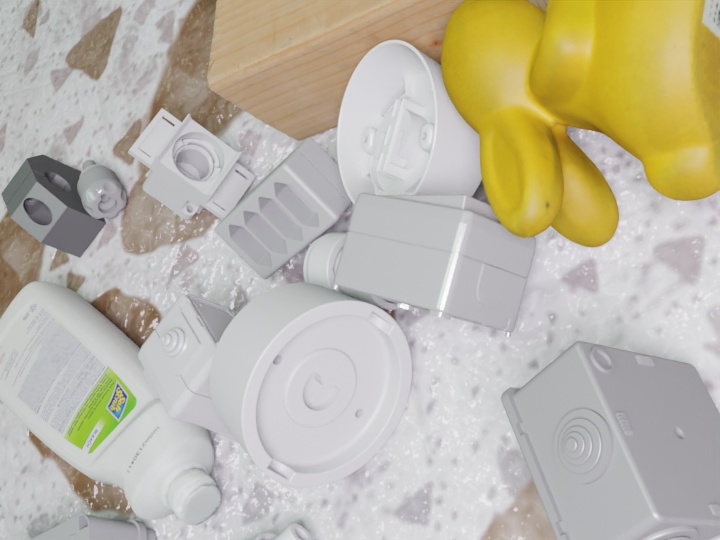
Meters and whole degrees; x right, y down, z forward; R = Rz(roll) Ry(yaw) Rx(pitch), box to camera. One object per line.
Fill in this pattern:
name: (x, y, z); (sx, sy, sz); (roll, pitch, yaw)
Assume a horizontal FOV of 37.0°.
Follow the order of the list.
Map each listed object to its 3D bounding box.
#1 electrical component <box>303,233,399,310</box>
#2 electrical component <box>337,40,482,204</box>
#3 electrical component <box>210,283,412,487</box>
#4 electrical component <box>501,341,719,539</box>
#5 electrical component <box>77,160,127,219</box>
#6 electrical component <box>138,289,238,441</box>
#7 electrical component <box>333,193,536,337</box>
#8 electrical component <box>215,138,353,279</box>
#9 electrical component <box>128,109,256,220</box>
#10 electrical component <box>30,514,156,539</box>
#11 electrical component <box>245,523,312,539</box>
electrical component: (0.000, 0.000, 0.637); (0.055, 0.045, 0.045); (3, 74, 43)
electrical component: (0.029, -0.075, 0.626); (0.099, 0.064, 0.099); (-30, 51, 45)
electrical component: (-0.032, 0.059, 0.601); (0.060, 0.108, 0.108); (28, 92, 51)
electrical component: (0.119, 0.081, 0.457); (0.048, 0.100, 0.099); (-47, 46, 34)
electrical component: (-0.211, -0.069, 0.867); (0.035, 0.035, 0.061); (-50, 44, 14)
electrical component: (-0.089, 0.061, 0.655); (0.061, 0.096, 0.061); (-51, 46, 13)
electrical component: (0.035, -0.008, 0.565); (0.096, 0.062, 0.061); (14, 87, 45)
electrical component: (-0.038, -0.048, 0.688); (0.083, 0.047, 0.075); (-37, 11, 42)
electrical component: (-0.121, -0.069, 0.759); (0.042, 0.081, 0.064); (-59, 11, -29)
electrical component: (-0.188, 0.215, 0.706); (0.113, 0.057, 0.078); (-30, 54, 30)
electrical component: (-0.053, 0.170, 0.613); (0.062, 0.043, 0.043); (-47, 47, 15)
